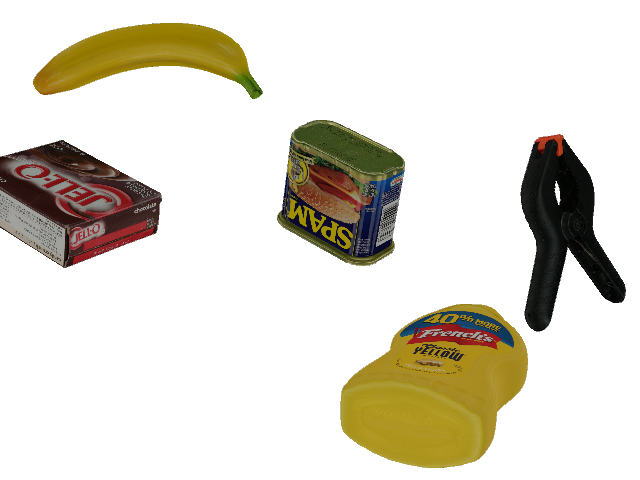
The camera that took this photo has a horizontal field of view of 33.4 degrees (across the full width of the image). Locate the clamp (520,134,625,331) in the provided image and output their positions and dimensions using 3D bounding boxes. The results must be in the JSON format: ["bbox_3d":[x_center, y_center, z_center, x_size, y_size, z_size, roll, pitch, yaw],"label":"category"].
[{"bbox_3d":[0.210,-0.005,0.948,0.120,0.171,0.039,-25,9,-38],"label":"clamp"}]

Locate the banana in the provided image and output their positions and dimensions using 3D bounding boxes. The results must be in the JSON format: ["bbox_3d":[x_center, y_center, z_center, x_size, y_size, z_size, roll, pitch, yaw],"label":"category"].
[{"bbox_3d":[-0.150,-0.160,0.936,0.197,0.069,0.037,-1,-33,-4],"label":"banana"}]

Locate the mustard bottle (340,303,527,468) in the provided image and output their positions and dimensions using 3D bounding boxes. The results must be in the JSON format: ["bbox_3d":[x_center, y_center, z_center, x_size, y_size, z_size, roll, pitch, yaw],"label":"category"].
[{"bbox_3d":[0.092,0.088,0.740,0.096,0.058,0.191,6,18,23],"label":"mustard bottle"}]

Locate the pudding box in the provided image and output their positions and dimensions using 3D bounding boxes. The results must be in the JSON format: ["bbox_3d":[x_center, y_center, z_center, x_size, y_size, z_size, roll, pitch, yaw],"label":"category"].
[{"bbox_3d":[-0.186,-0.029,0.773,0.114,0.039,0.089,25,30,29],"label":"pudding box"}]

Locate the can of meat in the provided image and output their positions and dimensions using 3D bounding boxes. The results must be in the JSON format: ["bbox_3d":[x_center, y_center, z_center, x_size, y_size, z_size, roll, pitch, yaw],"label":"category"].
[{"bbox_3d":[0.017,-0.041,0.872,0.102,0.084,0.057,29,38,30],"label":"can of meat"}]
